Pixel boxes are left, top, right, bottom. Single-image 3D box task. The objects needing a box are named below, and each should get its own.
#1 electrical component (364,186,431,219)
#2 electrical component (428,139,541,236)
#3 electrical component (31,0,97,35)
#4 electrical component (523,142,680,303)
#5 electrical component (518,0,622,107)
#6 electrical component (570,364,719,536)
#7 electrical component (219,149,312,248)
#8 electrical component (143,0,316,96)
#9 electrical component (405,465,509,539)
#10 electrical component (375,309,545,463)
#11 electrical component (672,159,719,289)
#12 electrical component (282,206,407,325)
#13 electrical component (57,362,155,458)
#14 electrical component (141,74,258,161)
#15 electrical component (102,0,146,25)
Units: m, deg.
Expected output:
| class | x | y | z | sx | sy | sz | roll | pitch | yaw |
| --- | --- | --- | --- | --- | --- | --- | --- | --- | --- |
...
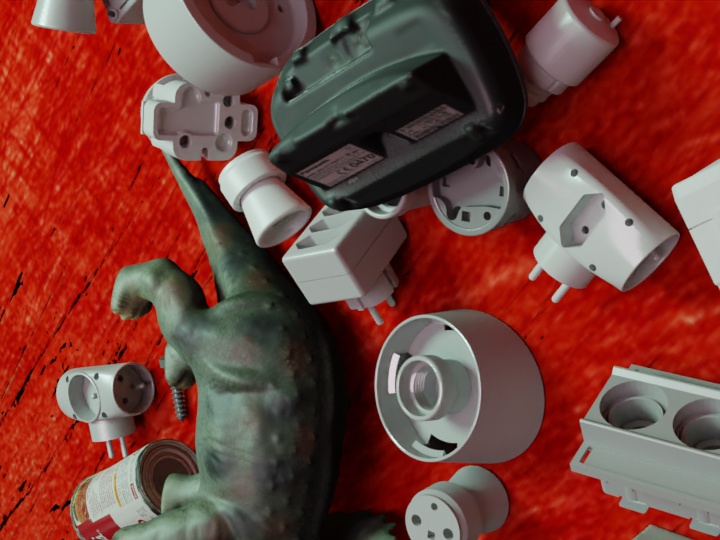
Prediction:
| class | x | y | z | sx | sy | sz | roll | pitch | yaw |
| --- | --- | --- | --- | --- | --- | --- | --- | --- | --- |
| electrical component | 0.026 | -0.054 | 0.668 | 0.040 | 0.046 | 0.040 | 9 | 105 | 37 |
| electrical component | 0.075 | -0.050 | 0.628 | 0.055 | 0.047 | 0.055 | 9 | 105 | 37 |
| electrical component | -0.202 | -0.199 | 0.744 | 0.044 | 0.044 | 0.065 | 19 | 106 | 35 |
| electrical component | 0.123 | -0.017 | 0.599 | 0.077 | 0.043 | 0.079 | 47 | 124 | 22 |
| electrical component | 0.107 | -0.116 | 0.594 | 0.078 | 0.040 | 0.040 | -46 | 71 | 35 |
| electrical component | 0.184 | 0.099 | 0.558 | 0.121 | 0.078 | 0.063 | 12 | 135 | 37 |
| electrical component | -0.066 | -0.050 | 0.744 | 0.045 | 0.045 | 0.055 | -48 | 69 | 35 |
| electrical component | -0.089 | -0.165 | 0.702 | 0.060 | 0.108 | 0.108 | -29 | 81 | 45 |
| electrical component | 0.061 | 0.152 | 0.677 | 0.045 | 0.055 | 0.045 | 9 | 105 | 37 |
| electrical component | 0.059 | 0.074 | 0.673 | 0.099 | 0.064 | 0.099 | -3 | 86 | 47 |
| electrical component | 0.193 | -0.034 | 0.505 | 0.062 | 0.096 | 0.061 | -29 | 81 | 39 |
| electrical component | 0.000 | 0.000 | 0.694 | 0.047 | 0.065 | 0.076 | -10 | 122 | 40 |
| electrical component | -0.209 | 0.118 | 0.894 | 0.077 | 0.044 | 0.079 | -9 | 93 | 39 |
| electrical component | -0.121 | -0.108 | 0.761 | 0.057 | 0.078 | 0.058 | 24 | 114 | 54 |
| electrical component | -0.140 | -0.224 | 0.756 | 0.096 | 0.061 | 0.061 | -34 | 77 | 38 |
